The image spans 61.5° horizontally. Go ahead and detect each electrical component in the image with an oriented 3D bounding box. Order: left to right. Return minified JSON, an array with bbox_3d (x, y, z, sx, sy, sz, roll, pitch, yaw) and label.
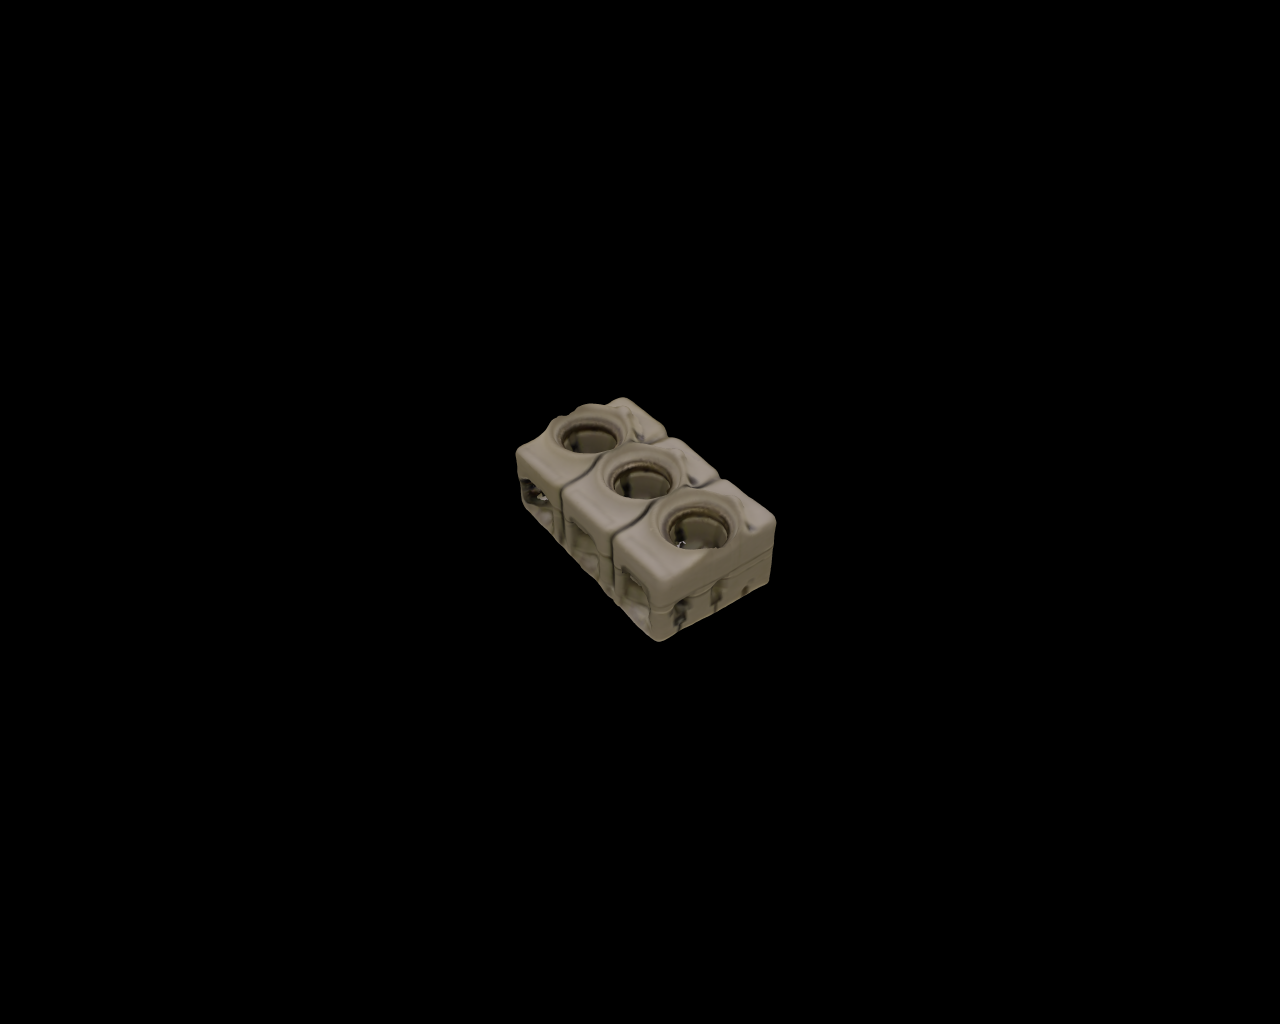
[{"bbox_3d":[0.001,-0.003,0.650,0.090,0.061,0.150,-27,49,-26],"label":"electrical component"}]
